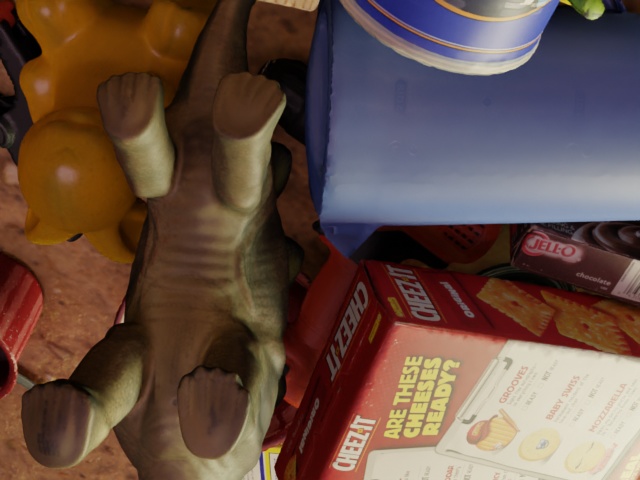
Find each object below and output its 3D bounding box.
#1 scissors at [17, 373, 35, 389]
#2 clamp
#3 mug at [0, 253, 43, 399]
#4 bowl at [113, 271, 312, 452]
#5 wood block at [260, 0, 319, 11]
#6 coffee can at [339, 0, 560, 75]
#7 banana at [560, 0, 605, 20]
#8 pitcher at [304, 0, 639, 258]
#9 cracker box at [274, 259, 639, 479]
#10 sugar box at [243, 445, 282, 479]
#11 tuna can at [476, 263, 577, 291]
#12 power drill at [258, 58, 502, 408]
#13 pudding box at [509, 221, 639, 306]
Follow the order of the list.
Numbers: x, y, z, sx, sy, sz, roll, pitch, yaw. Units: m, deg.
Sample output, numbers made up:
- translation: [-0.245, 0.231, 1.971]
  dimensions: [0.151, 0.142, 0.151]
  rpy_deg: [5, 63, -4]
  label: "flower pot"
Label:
- translation: [-0.317, 0.080, 0.854]
  dimensions: [0.096, 0.016, 0.201]
  rpy_deg: [-28, 118, 28]
  label: "scissors"
- translation: [-0.222, -0.075, 0.707]
  dimensions: [0.120, 0.039, 0.171]
  rpy_deg: [1, 123, 1]
  label: "clamp"
- translation: [-0.258, 0.051, 0.781]
  dimensions: [0.093, 0.081, 0.117]
  rpy_deg: [-8, 126, 14]
  label: "mug"
- translation: [-0.067, 0.072, 0.765]
  dimensions: [0.162, 0.055, 0.162]
  rpy_deg: [-1, 108, -2]
  label: "bowl"
- translation: [-0.024, -0.195, 0.478]
  dimensions: [0.091, 0.206, 0.090]
  rpy_deg: [13, 128, -1]
  label: "wood block"
- translation: [0.074, -0.156, 0.448]
  dimensions: [0.102, 0.102, 0.140]
  rpy_deg: [19, 134, -6]
  label: "coffee can"
- translation: [0.146, -0.194, 0.517]
  dimensions: [0.037, 0.070, 0.198]
  rpy_deg: [20, 87, -32]
  label: "banana"
- translation: [0.113, -0.079, 0.579]
  dimensions: [0.242, 0.145, 0.149]
  rpy_deg: [1, 148, -5]
  label: "pitcher"
- translation: [0.099, 0.106, 0.641]
  dimensions: [0.213, 0.072, 0.164]
  rpy_deg: [10, 119, -22]
  label: "cracker box"
- translation: [-0.018, 0.185, 0.870]
  dimensions: [0.176, 0.048, 0.093]
  rpy_deg: [6, 128, 9]
  label: "sugar box"
- translation: [0.132, 0.052, 0.719]
  dimensions: [0.086, 0.086, 0.034]
  rpy_deg: [-7, 124, 14]
  label: "tuna can"
- translation: [-0.005, 0.001, 0.686]
  dimensions: [0.184, 0.057, 0.188]
  rpy_deg: [36, 104, -8]
  label: "power drill"
- translation: [0.174, -0.008, 0.664]
  dimensions: [0.113, 0.090, 0.039]
  rpy_deg: [18, 130, -6]
  label: "pudding box"
